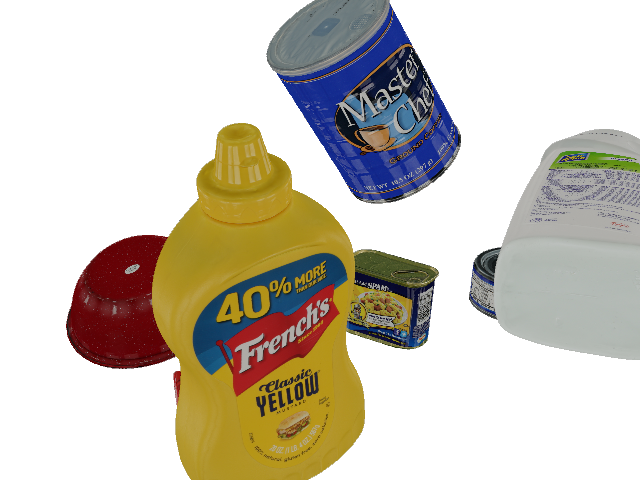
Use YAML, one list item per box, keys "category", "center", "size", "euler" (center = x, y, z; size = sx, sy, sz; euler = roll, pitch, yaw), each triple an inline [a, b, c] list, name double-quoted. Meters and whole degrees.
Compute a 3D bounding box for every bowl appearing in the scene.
- category: "bowl"
  center: [-0.171, 0.045, 1.012]
  size: [0.162, 0.055, 0.162]
  euler: [-8, 41, 7]

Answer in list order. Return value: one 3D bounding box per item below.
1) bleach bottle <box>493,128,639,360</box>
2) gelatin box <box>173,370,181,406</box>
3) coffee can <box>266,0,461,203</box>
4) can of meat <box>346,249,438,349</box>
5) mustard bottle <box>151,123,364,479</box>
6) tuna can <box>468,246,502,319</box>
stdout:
- category: "bleach bottle"
  center: [0.176, -0.017, 0.659]
  size: [0.103, 0.068, 0.250]
  euler: [8, 25, 18]
- category: "gelatin box"
  center: [-0.050, 0.108, 0.704]
  size: [0.089, 0.030, 0.073]
  euler: [-8, 25, -8]
- category: "coffee can"
  center: [0.036, -0.114, 0.839]
  size: [0.103, 0.102, 0.140]
  euler: [0, -43, 40]
- category: "can of meat"
  center: [0.075, 0.066, 1.181]
  size: [0.102, 0.084, 0.057]
  euler: [16, 24, 28]
- category: "mustard bottle"
  center: [-0.029, 0.033, 0.498]
  size: [0.096, 0.192, 0.058]
  euler: [-20, 38, -21]
- category: "tuna can"
  center: [0.166, 0.036, 0.875]
  size: [0.086, 0.034, 0.086]
  euler: [2, 22, -1]
